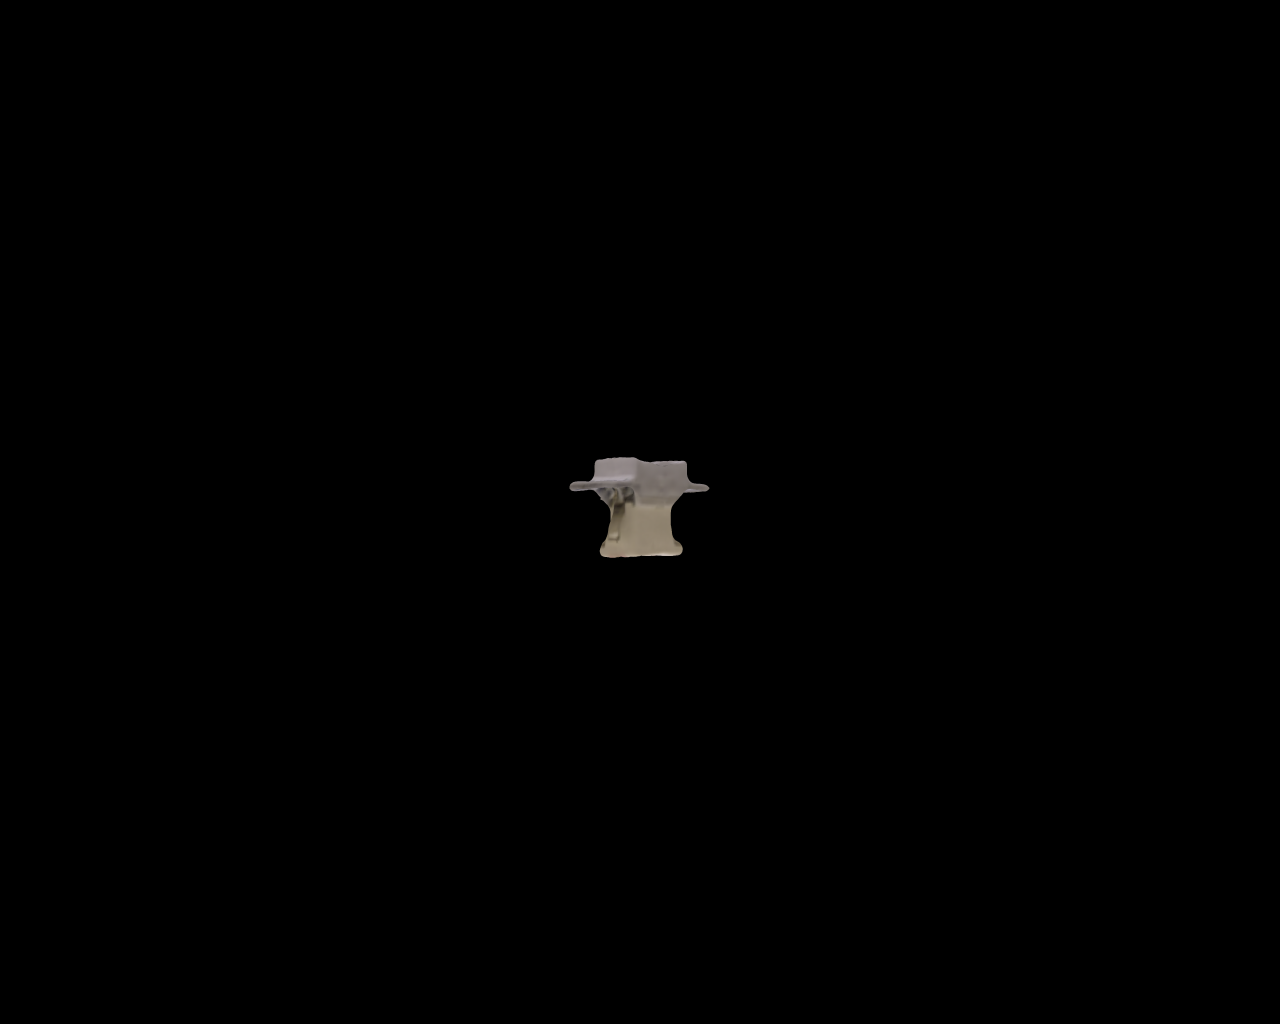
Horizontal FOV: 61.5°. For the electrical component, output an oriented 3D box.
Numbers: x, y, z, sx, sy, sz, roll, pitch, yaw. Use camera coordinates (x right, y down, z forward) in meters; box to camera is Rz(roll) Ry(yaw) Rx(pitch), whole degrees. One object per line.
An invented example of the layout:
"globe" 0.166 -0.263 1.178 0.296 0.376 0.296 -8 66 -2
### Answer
"electrical component" 0.001 -0.003 0.650 0.081 0.063 0.042 2 -3 -40
